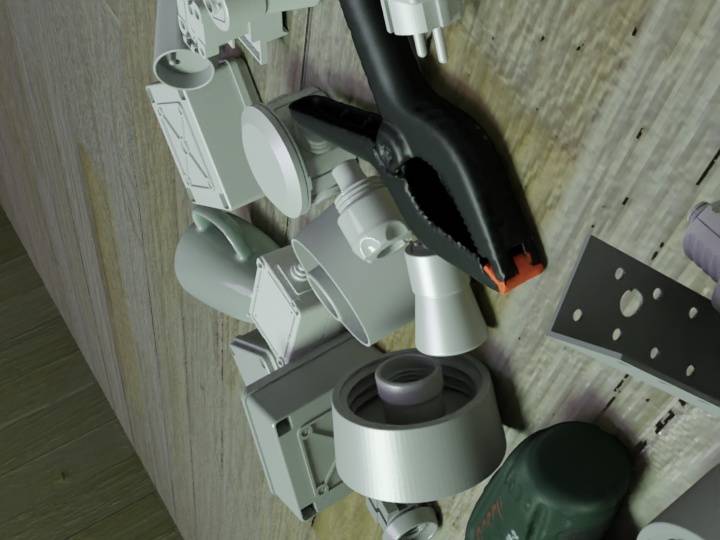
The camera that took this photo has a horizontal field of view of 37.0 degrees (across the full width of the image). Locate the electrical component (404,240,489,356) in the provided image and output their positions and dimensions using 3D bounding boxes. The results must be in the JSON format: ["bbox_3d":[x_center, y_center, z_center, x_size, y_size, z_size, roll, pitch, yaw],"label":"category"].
[{"bbox_3d":[0.048,0.012,0.629,0.044,0.044,0.065,25,133,59],"label":"electrical component"}]

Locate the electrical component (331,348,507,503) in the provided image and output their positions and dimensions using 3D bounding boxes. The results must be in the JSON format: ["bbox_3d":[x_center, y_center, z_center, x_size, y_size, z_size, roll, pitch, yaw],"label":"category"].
[{"bbox_3d":[0.034,0.087,0.664,0.108,0.108,0.060,30,135,56],"label":"electrical component"}]

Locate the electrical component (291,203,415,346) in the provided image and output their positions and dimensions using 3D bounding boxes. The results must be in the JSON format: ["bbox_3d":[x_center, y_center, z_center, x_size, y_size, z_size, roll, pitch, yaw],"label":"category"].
[{"bbox_3d":[0.000,0.000,0.731,0.099,0.064,0.099,52,170,13],"label":"electrical component"}]

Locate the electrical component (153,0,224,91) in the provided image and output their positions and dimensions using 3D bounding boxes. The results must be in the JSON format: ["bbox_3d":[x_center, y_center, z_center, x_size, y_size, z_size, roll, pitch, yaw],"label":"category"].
[{"bbox_3d":[-0.113,-0.180,0.766,0.079,0.043,0.077,-28,51,36],"label":"electrical component"}]

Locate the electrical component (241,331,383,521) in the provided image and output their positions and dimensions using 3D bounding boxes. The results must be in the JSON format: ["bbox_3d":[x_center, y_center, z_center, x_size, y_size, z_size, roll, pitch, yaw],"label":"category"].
[{"bbox_3d":[-0.025,0.120,0.837,0.056,0.109,0.108,34,145,48],"label":"electrical component"}]

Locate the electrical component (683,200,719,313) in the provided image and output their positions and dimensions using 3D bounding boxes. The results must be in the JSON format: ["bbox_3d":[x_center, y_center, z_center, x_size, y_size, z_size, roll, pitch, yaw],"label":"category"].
[{"bbox_3d":[0.146,0.004,0.376,0.081,0.043,0.043,50,156,33],"label":"electrical component"}]

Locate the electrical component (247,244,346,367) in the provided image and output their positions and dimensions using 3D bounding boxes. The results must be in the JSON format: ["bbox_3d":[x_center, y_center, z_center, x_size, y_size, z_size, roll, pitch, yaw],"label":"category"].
[{"bbox_3d":[-0.043,0.021,0.839,0.061,0.061,0.096,54,150,26],"label":"electrical component"}]

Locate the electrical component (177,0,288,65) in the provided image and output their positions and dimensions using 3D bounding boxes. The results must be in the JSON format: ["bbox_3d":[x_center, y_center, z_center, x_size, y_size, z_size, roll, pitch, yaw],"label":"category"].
[{"bbox_3d":[-0.085,-0.172,0.698,0.042,0.064,0.081,52,157,32],"label":"electrical component"}]

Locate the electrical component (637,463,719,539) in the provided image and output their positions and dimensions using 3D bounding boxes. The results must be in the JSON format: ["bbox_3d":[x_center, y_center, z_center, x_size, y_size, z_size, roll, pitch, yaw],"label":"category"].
[{"bbox_3d":[0.167,0.145,0.468,0.108,0.060,0.108,50,156,32],"label":"electrical component"}]

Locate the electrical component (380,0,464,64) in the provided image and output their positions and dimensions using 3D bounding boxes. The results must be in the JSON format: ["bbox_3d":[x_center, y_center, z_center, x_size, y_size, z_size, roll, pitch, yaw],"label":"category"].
[{"bbox_3d":[0.027,-0.133,0.497,0.066,0.047,0.076,33,143,54],"label":"electrical component"}]

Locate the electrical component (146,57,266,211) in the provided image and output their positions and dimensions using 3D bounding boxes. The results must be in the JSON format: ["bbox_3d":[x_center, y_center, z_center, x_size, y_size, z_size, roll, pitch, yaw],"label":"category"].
[{"bbox_3d":[-0.115,-0.108,0.857,0.109,0.056,0.108,15,128,64],"label":"electrical component"}]

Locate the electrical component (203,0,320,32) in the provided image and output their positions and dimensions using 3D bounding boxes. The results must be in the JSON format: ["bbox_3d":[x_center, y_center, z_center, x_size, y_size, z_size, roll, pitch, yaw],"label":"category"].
[{"bbox_3d":[-0.061,-0.168,0.641,0.044,0.065,0.044,50,156,32],"label":"electrical component"}]

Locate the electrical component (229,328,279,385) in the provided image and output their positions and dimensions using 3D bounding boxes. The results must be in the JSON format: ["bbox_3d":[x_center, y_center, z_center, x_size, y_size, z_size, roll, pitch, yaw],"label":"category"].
[{"bbox_3d":[-0.062,0.107,0.984,0.109,0.056,0.108,7,121,66],"label":"electrical component"}]

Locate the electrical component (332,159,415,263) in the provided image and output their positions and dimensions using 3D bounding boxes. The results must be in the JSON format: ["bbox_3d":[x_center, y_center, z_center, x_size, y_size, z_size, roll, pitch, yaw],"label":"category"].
[{"bbox_3d":[0.005,-0.039,0.668,0.062,0.043,0.043,60,159,13],"label":"electrical component"}]

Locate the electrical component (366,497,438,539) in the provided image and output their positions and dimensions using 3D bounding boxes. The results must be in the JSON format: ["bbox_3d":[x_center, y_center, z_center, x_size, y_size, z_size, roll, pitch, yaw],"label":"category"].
[{"bbox_3d":[0.033,0.196,0.878,0.066,0.048,0.055,89,156,-49],"label":"electrical component"}]

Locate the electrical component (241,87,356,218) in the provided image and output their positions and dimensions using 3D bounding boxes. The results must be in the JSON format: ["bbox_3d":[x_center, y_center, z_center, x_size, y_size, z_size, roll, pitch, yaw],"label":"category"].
[{"bbox_3d":[-0.042,-0.080,0.721,0.080,0.051,0.080,50,156,33],"label":"electrical component"}]
